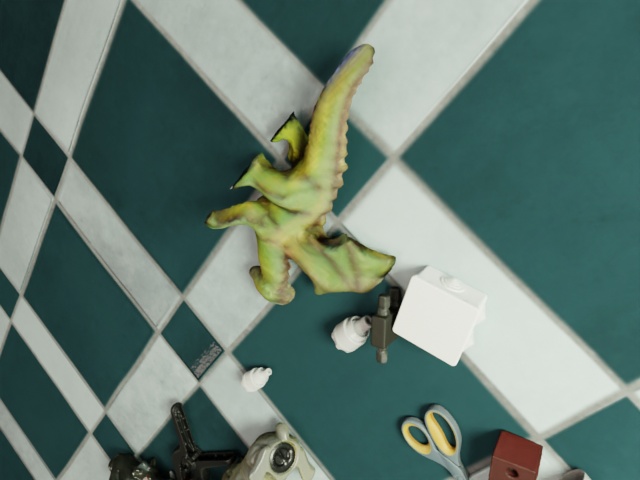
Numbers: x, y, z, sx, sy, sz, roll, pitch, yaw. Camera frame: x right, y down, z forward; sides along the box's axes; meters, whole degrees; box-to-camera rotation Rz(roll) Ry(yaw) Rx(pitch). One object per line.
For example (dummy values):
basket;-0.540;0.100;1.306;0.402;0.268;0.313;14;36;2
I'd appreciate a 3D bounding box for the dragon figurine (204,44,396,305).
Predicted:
dragon figurine;0.002;-0.035;0.688;0.242;0.125;0.403;44;129;-9
